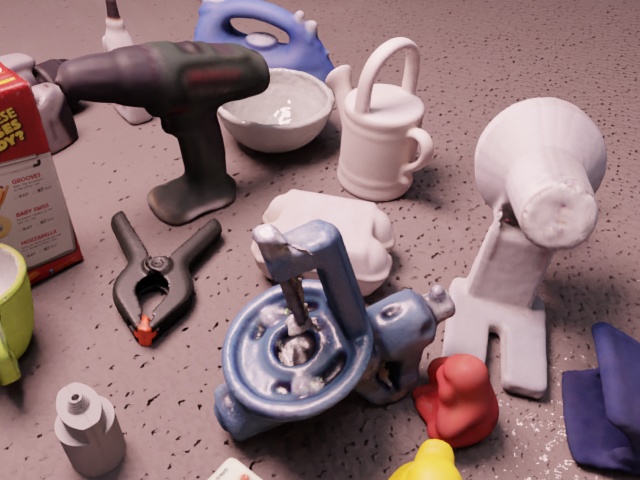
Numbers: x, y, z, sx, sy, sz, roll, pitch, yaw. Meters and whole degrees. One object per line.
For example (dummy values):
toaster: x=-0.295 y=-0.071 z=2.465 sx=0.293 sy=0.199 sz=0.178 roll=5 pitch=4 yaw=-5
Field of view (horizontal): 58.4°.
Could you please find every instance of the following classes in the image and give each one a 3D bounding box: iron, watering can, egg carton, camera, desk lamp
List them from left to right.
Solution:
camera: x=-0.387 y=-0.204 z=0.791 sx=0.142 sy=0.101 sz=0.137 roll=26 pitch=47 yaw=22
iron: x=-0.085 y=-0.313 z=0.904 sx=0.258 sy=0.141 sz=0.118 roll=9 pitch=43 yaw=5
egg carton: x=0.006 y=0.002 z=0.621 sx=0.150 sy=0.069 sz=0.107 roll=9 pitch=43 yaw=5
watering can: x=0.071 y=-0.156 z=0.707 sx=0.172 sy=0.194 sz=0.101 roll=23 pitch=46 yaw=19
desk lamp: x=0.193 y=-0.001 z=0.534 sx=0.117 sy=0.214 sz=0.203 roll=11 pitch=43 yaw=8

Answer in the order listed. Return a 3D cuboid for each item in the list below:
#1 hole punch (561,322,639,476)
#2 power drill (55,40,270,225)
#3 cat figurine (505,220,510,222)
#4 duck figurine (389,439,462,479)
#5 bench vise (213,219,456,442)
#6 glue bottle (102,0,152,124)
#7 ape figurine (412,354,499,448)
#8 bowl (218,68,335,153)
hole punch: x=0.269 y=0.134 z=0.483 sx=0.101 sy=0.091 sz=0.108 roll=10 pitch=43 yaw=6
power drill: x=-0.158 y=-0.125 z=0.643 sx=0.230 sy=0.208 sz=0.075 roll=-29 pitch=52 yaw=-31
cat figurine: x=0.267 y=-0.067 z=0.683 sx=0.128 sy=0.118 sz=0.067 roll=-21 pitch=48 yaw=-25
duck figurine: x=0.075 y=0.193 z=0.406 sx=0.077 sy=0.086 sz=0.104 roll=13 pitch=43 yaw=10
bench vise: x=0.010 y=0.053 z=0.454 sx=0.208 sy=0.220 sz=0.121 roll=-29 pitch=52 yaw=-31
glue bottle: x=-0.277 y=-0.253 z=0.799 sx=0.037 sy=0.173 sz=0.078 roll=-29 pitch=52 yaw=-31
ape figurine: x=0.115 y=0.127 z=0.477 sx=0.076 sy=0.092 sz=0.078 roll=20 pitch=45 yaw=17
bowl: x=-0.064 y=-0.171 z=0.801 sx=0.167 sy=0.075 sz=0.167 roll=2 pitch=42 yaw=-2
